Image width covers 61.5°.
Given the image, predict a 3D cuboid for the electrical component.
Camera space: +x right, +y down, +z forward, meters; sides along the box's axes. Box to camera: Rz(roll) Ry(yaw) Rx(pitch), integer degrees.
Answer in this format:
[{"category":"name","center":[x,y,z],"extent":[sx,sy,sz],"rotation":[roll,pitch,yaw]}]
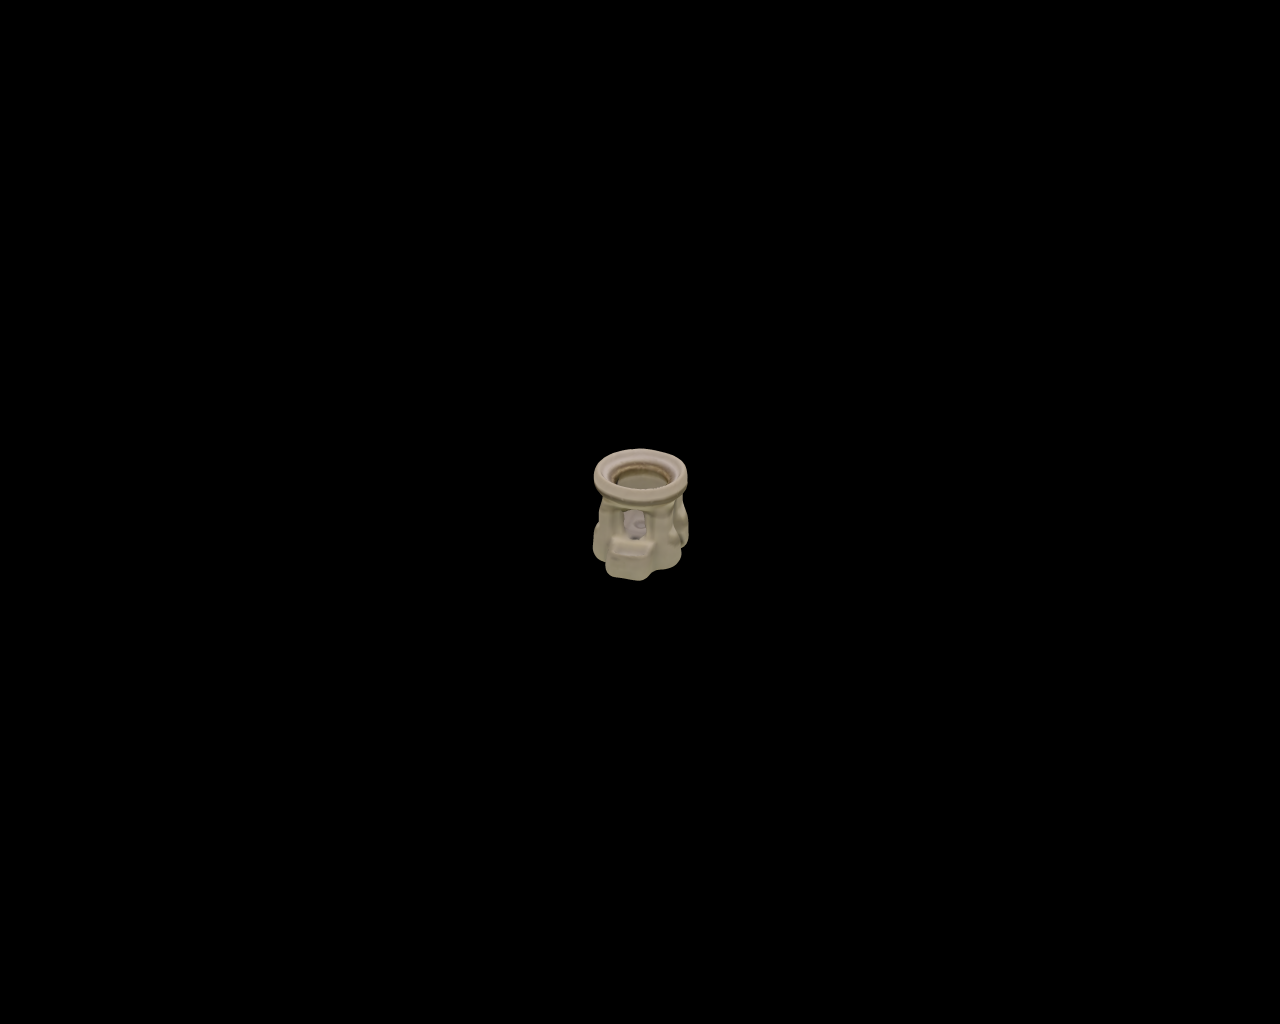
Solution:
[{"category":"electrical component","center":[0.001,-0.003,0.650],"extent":[0.058,0.056,0.078],"rotation":[8,31,13]}]
